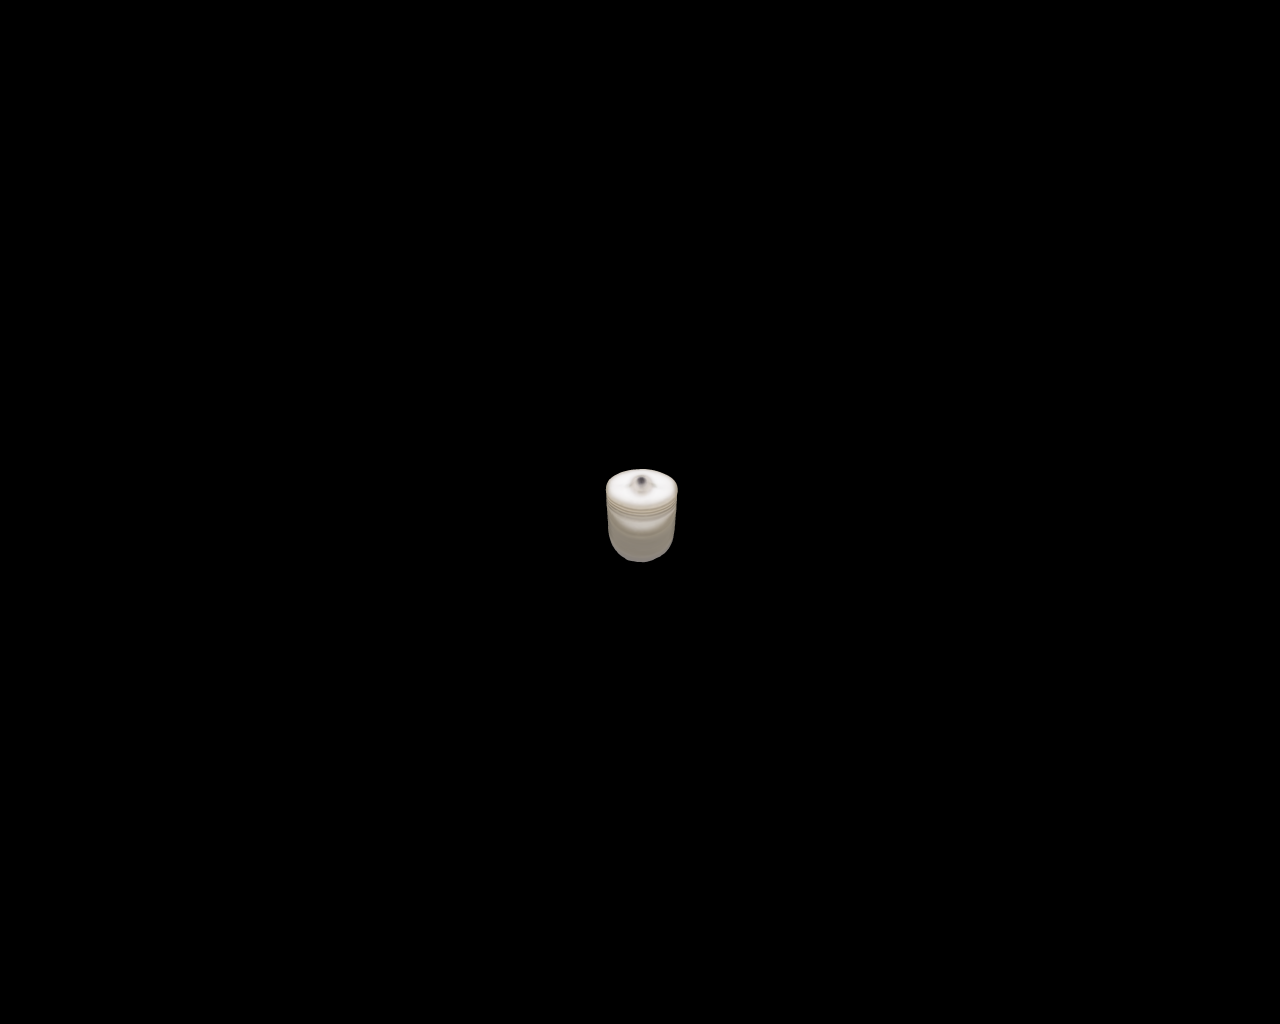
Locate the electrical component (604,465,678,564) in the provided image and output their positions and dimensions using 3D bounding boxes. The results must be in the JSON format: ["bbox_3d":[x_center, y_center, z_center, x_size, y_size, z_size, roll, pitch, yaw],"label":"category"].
[{"bbox_3d":[0.001,-0.003,0.650,0.043,0.043,0.080,0,-23,0],"label":"electrical component"}]
